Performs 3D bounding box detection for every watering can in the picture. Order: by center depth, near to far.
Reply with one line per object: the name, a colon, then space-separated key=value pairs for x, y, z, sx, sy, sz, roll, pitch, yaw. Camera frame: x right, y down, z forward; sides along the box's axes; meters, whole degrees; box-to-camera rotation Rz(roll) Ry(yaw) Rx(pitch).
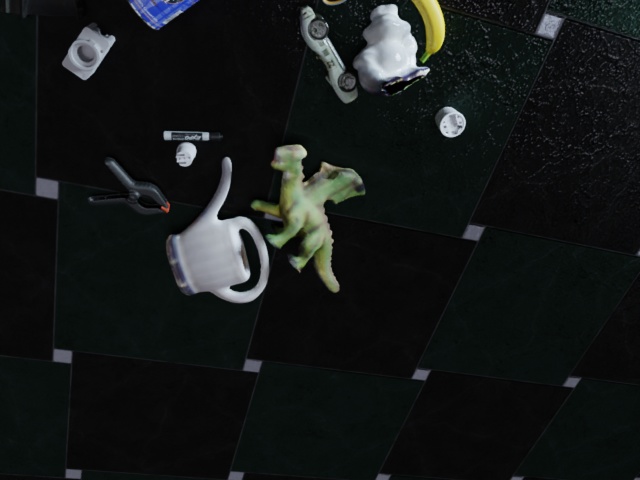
watering can: x=-0.245 y=-0.003 z=1.175 sx=0.224 sy=0.105 sz=0.343 roll=-15 pitch=108 yaw=0

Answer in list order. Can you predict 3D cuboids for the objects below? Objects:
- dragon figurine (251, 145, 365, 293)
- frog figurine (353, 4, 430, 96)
dragon figurine: x=0.004 y=-0.059 z=1.174 sx=0.242 sy=0.124 sz=0.404 roll=-40 pitch=126 yaw=7
frog figurine: x=0.125 y=-0.369 z=1.009 sx=0.138 sy=0.122 sz=0.160 roll=-24 pitch=86 yaw=-5
